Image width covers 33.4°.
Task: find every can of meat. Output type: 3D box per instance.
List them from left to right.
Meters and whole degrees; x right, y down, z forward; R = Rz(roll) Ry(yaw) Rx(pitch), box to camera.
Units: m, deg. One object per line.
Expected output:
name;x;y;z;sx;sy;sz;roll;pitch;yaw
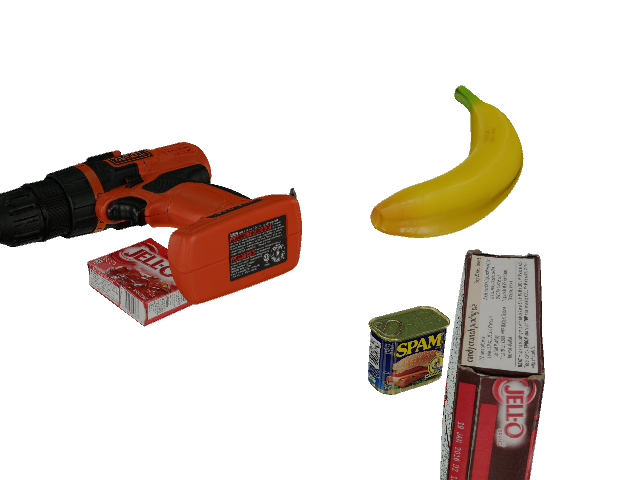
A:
can of meat;0.109;0.139;1.343;0.101;0.084;0.058;-12;29;-28

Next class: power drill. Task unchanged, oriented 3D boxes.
power drill;-0.119;-0.016;0.751;0.184;0.057;0.188;-22;32;-36

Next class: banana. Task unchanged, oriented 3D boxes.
banana;0.095;-0.045;0.712;0.070;0.037;0.197;18;35;14

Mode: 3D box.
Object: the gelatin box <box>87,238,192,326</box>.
gelatin box;-0.158;0.036;0.978;0.073;0.030;0.089;-23;40;-39

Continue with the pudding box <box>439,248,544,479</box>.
pudding box;0.075;0.067;0.470;0.039;0.090;0.113;6;26;5
